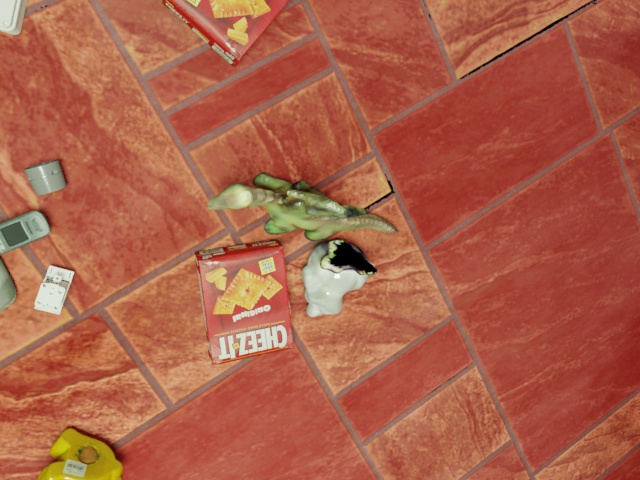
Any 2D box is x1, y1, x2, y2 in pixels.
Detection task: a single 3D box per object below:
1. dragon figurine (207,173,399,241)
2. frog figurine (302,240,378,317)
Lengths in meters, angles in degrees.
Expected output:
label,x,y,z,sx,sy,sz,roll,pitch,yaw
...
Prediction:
label,x,y,z,sx,sy,sz,roll,pitch,yaw
dragon figurine,0.003,-0.047,0.935,0.410,0.243,0.122,8,94,-17
frog figurine,0.026,0.081,1.048,0.138,0.125,0.156,-6,141,-32
